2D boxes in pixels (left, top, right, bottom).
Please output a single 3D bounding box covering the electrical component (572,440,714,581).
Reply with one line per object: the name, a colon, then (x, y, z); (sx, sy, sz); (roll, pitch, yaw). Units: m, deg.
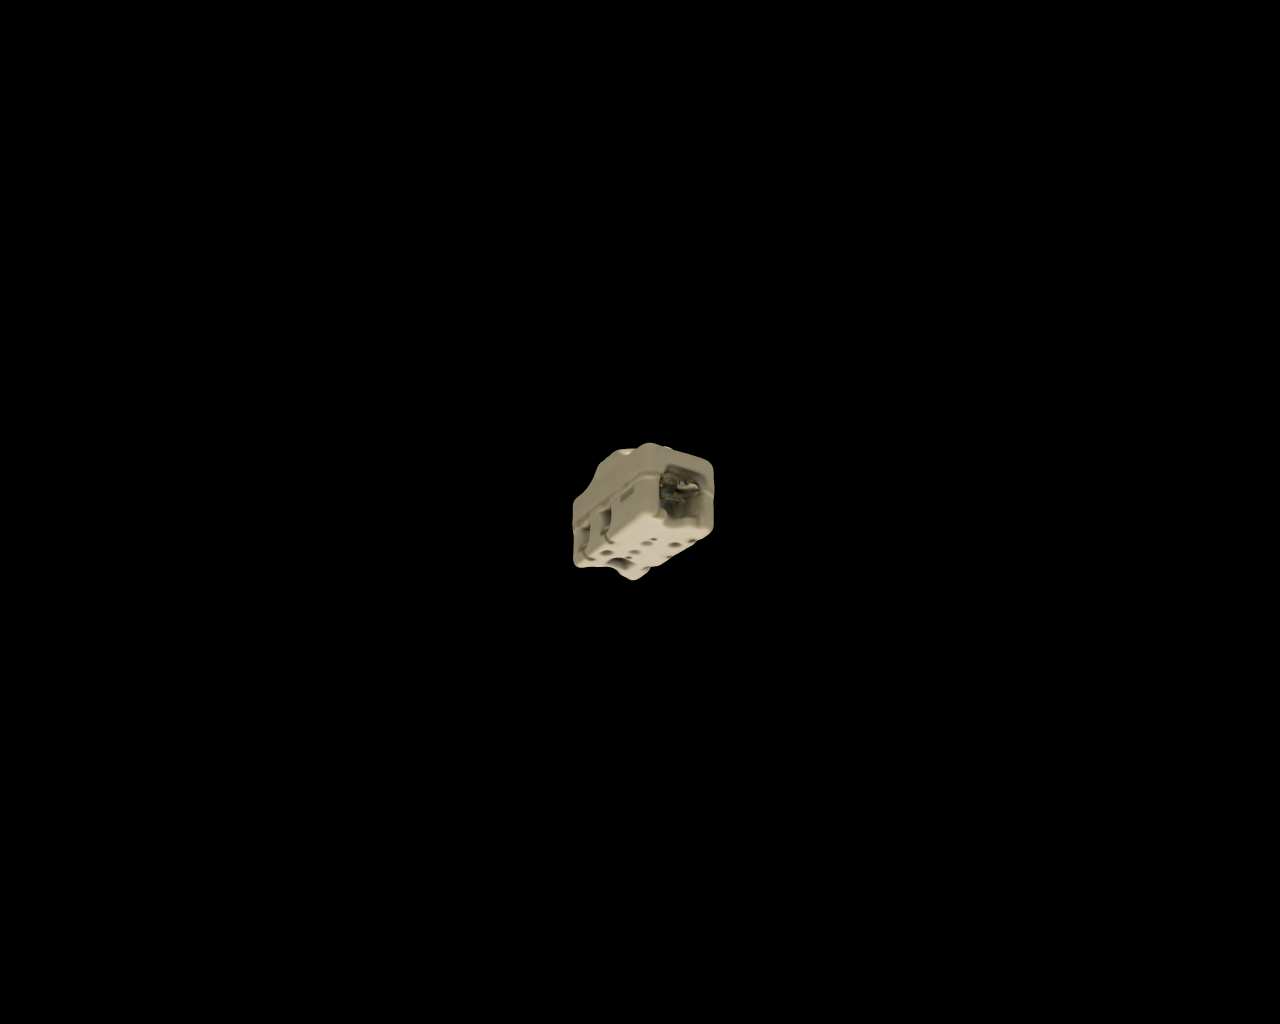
electrical component: (0.001, -0.003, 0.650); (0.050, 0.056, 0.089); (16, -31, -28)
